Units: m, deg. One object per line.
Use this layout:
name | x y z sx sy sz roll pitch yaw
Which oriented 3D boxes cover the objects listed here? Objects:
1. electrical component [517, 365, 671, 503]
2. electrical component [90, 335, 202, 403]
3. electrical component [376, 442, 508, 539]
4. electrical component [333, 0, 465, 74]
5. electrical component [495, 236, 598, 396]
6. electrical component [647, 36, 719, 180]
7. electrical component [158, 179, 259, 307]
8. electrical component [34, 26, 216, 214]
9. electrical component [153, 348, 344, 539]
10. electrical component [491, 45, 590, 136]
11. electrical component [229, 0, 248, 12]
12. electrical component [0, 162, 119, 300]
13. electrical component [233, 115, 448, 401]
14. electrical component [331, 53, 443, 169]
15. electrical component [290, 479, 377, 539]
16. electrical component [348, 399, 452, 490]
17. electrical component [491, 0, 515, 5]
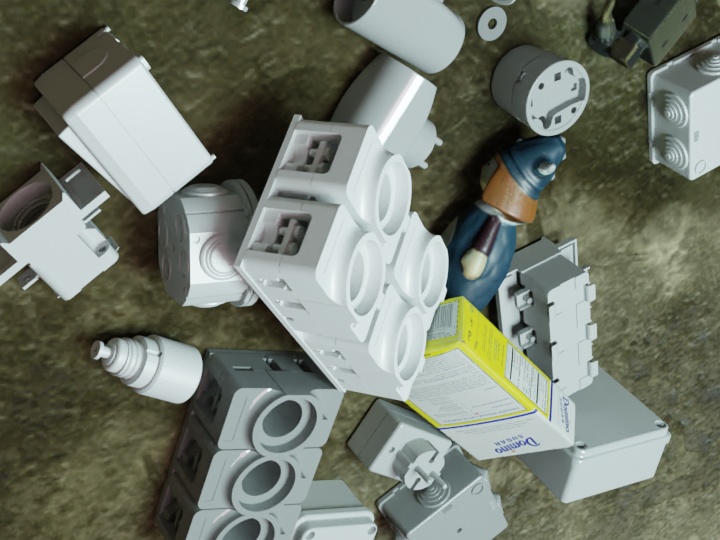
electrical component | 0.190 0.138 0.931 0.109 0.108 0.056 -8 124 -30
electrical component | -0.141 0.062 0.710 0.078 0.040 0.040 23 103 -40
electrical component | 0.074 0.214 0.940 0.100 0.048 0.099 -36 131 -10
electrical component | 0.034 -0.175 0.681 0.077 0.043 0.079 21 104 -40
electrical component | 0.156 0.044 0.881 0.079 0.063 0.121 -26 128 -19
electrical component | 0.283 -0.131 0.870 0.100 0.048 0.099 -27 130 -16
electrical component | -0.092 -0.016 0.670 0.051 0.080 0.080 -5 120 -26
electrical component | -0.134 -0.078 0.615 0.061 0.062 0.096 -40 132 -7
electrical component | -0.081 0.138 0.782 0.089 0.062 0.150 5 114 -36
electrical component | 0.127 -0.130 0.767 0.055 0.047 0.055 -16 125 -25
electrical component | -0.052 -0.186 0.618 0.040 0.040 0.078 21 104 -40
electrical component | -0.180 -0.020 0.634 0.081 0.042 0.063 -40 135 -6
electrical component | 0.000 0.000 0.692 0.186 0.060 0.105 57 47 -56
electrical component | 0.025 -0.093 0.724 0.079 0.043 0.077 26 100 -40
electrical component | -0.043 0.232 0.867 0.078 0.057 0.113 5 114 -36
electrical component | 0.042 0.149 0.860 0.066 0.077 0.047 27 101 -41
electrical component | 0.097 -0.208 0.696 0.047 0.055 0.055 -43 132 -9
